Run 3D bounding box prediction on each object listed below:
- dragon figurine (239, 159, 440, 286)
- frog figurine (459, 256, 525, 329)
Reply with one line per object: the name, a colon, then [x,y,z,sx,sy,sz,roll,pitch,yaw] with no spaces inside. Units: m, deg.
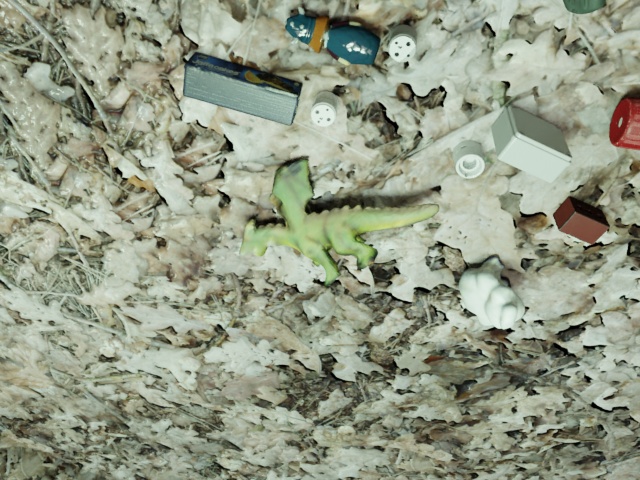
dragon figurine: [0.003,-0.051,1.022,0.405,0.125,0.240,-32,108,27]
frog figurine: [0.350,0.127,1.055,0.122,0.163,0.134,0,127,11]
